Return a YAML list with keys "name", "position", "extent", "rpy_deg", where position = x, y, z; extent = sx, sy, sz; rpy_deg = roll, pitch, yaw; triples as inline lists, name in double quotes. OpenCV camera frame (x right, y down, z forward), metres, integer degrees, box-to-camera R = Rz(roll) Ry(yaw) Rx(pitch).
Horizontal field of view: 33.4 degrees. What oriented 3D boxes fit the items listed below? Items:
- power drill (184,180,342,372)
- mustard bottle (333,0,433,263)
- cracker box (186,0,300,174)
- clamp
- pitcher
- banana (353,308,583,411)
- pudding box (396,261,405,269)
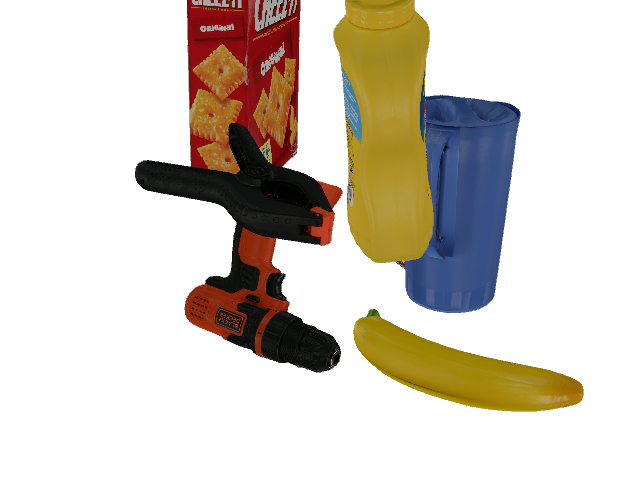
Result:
- name: "power drill"
  position: [-0.041, 0.026, 1.081]
  extent: [0.185, 0.188, 0.057]
  rpy_deg: [18, 2, 28]
- name: "mustard bottle"
  position: [0.040, -0.086, 0.671]
  extent: [0.058, 0.191, 0.096]
  rpy_deg: [-5, 39, 2]
- name: "cracker box"
  position: [-0.071, -0.169, 1.068]
  extent: [0.072, 0.214, 0.164]
  rpy_deg: [8, 22, 14]
- name: "clamp"
  position: [-0.065, -0.041, 0.862]
  extent: [0.120, 0.039, 0.172]
  rpy_deg: [-27, 43, -30]
- name: "pitcher"
  position: [0.153, -0.039, 1.242]
  extent: [0.149, 0.243, 0.145]
  rpy_deg: [-9, 24, -20]
- name: "banana"
  position: [0.092, 0.088, 0.787]
  extent: [0.198, 0.037, 0.069]
  rpy_deg: [20, 37, 38]
- name: "pudding box"
  position: [0.166, 0.010, 1.595]
  extent: [0.113, 0.039, 0.090]
  rpy_deg: [-18, 28, -21]
